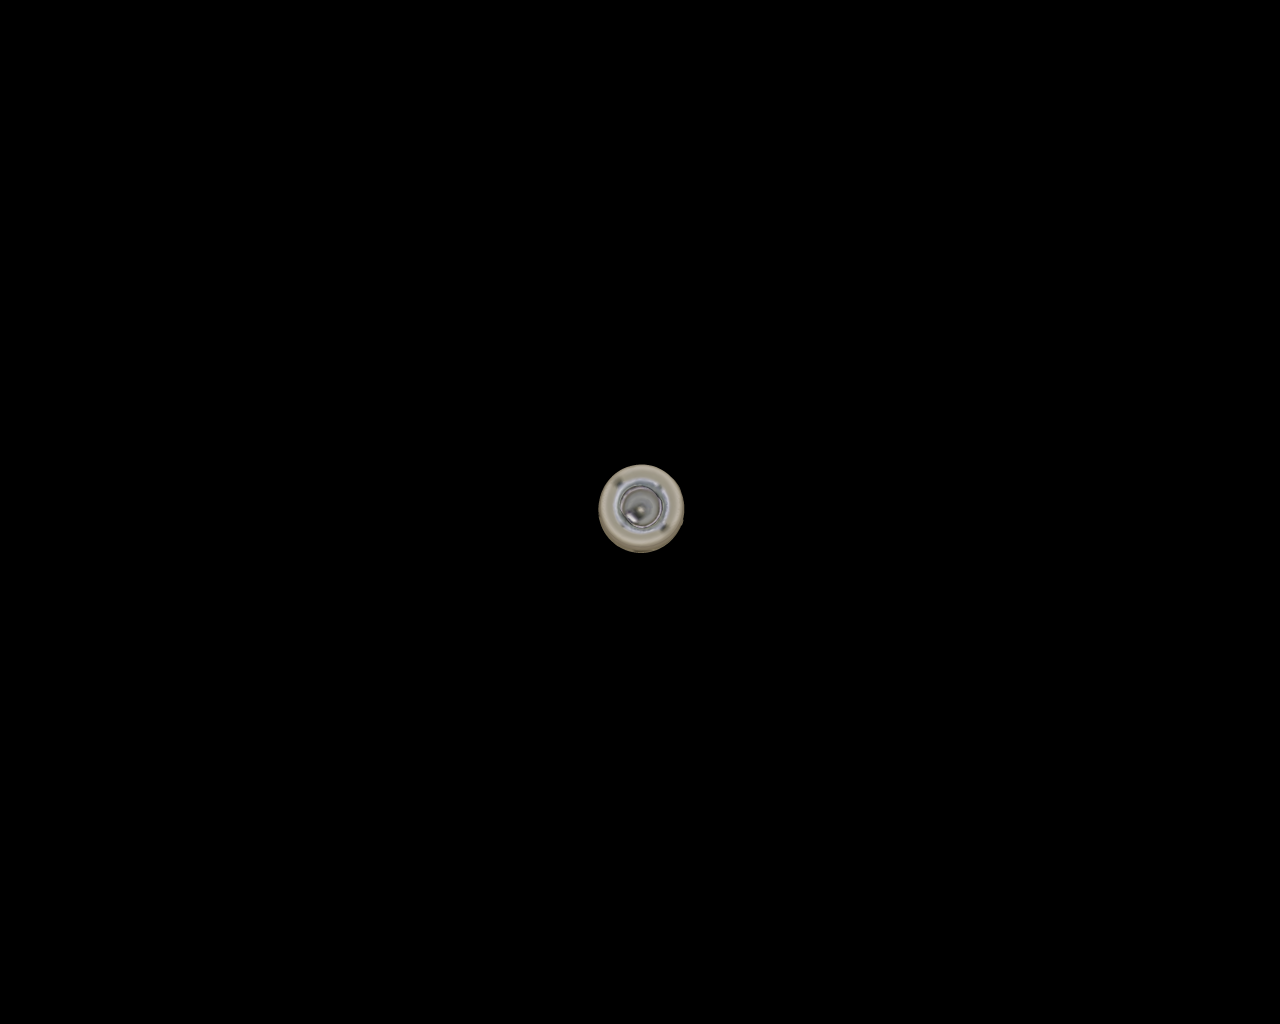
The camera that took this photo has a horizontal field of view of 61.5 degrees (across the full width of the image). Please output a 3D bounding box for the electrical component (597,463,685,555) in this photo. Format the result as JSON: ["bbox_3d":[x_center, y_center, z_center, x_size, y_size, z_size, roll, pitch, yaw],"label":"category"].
[{"bbox_3d":[0.001,-0.003,0.650,0.055,0.055,0.047,0,-4,0],"label":"electrical component"}]
